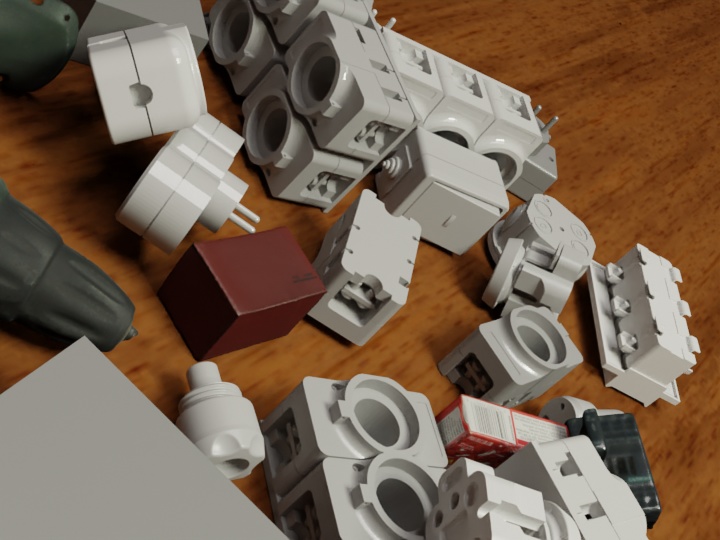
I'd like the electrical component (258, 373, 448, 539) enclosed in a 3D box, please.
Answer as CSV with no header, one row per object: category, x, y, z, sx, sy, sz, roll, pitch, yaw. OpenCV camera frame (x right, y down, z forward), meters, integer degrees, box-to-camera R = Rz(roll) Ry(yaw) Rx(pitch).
electrical component,0.009,0.136,0.580,0.089,0.061,0.150,13,45,-35

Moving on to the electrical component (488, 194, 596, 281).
electrical component,0.149,-0.018,0.878,0.080,0.051,0.080,25,39,-23

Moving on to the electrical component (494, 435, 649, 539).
electrical component,0.123,0.197,0.588,0.060,0.105,0.186,-1,54,-44

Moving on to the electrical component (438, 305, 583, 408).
electrical component,0.109,0.062,0.755,0.089,0.055,0.050,-11,61,-48

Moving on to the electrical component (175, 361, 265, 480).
electrical component,-0.077,0.079,0.573,0.043,0.043,0.062,9,47,-38

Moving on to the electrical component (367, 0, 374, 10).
electrical component,-0.018,-0.236,0.920,0.042,0.064,0.081,17,85,-30

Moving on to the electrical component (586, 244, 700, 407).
electrical component,0.233,0.041,0.886,0.079,0.063,0.121,27,39,-21

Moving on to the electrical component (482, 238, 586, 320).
electrical component,0.129,0.010,0.816,0.057,0.078,0.058,24,36,6

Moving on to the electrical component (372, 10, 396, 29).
electrical component,0.000,-0.183,0.886,0.138,0.073,0.052,16,43,-32

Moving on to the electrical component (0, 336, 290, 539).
electrical component,-0.102,0.134,0.477,0.186,0.060,0.105,44,36,2

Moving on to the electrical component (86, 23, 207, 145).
electrical component,-0.128,-0.114,0.645,0.059,0.053,0.095,-15,22,-10

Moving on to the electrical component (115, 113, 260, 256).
electrical component,-0.093,-0.047,0.658,0.074,0.052,0.138,35,21,-11

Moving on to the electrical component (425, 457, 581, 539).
electrical component,0.072,0.138,0.533,0.057,0.058,0.078,23,40,-22

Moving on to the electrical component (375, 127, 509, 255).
electrical component,0.058,-0.059,0.824,0.096,0.061,0.061,19,42,-29

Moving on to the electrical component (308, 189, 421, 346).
electrical component,0.000,0.000,0.715,0.050,0.055,0.089,33,37,-14

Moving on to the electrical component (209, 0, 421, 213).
electrical component,-0.042,-0.151,0.778,0.060,0.105,0.186,10,48,-43

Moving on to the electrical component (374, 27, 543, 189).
electrical component,0.059,-0.115,0.858,0.150,0.089,0.061,19,42,-29

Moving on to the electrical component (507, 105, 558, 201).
electrical component,0.142,-0.114,0.949,0.083,0.075,0.047,29,38,-18

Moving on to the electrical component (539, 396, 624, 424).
electrical component,0.158,0.115,0.757,0.055,0.045,0.045,18,42,-30
